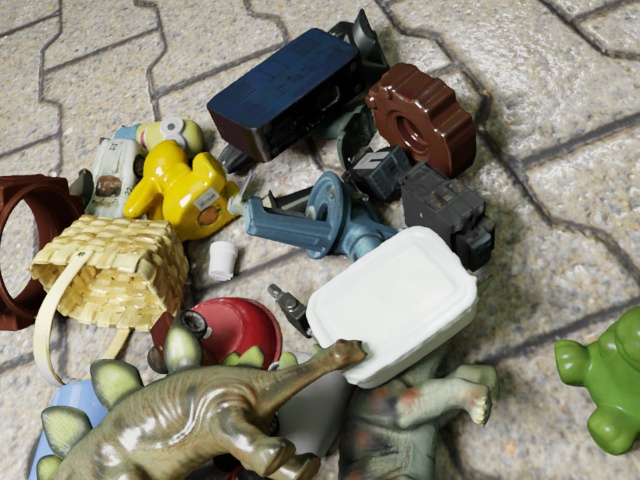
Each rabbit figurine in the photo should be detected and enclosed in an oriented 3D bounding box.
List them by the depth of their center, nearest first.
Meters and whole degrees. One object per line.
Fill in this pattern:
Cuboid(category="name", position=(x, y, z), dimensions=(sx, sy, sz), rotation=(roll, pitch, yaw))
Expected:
Cuboid(category="rabbit figurine", position=(0.322, 0.120, 0.506), dimensions=(0.159, 0.170, 0.121), rotation=(-12, 54, 8))
Cuboid(category="rabbit figurine", position=(-0.220, -0.079, 0.837), dimensions=(0.162, 0.121, 0.173), rotation=(-43, 63, 6))

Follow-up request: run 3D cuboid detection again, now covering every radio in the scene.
Cuboid(category="radio", position=(-0.046, -0.225, 0.826), dimensions=(0.229, 0.073, 0.131), rotation=(-41, 52, -15))

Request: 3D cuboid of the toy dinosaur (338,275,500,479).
Cuboid(category="toy dinosaur", position=(0.079, 0.209, 0.550), dimensions=(0.192, 0.131, 0.405), rotation=(1, 48, 21))

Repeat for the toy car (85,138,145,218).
Cuboid(category="toy car", position=(-0.335, -0.068, 0.866), dimensions=(0.074, 0.056, 0.201), rotation=(4, 78, 18))

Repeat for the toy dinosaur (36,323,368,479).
Cuboid(category="toy dinosaur", position=(-0.168, 0.203, 0.489), dimensions=(0.471, 0.104, 0.199), rotation=(-29, 45, -8))

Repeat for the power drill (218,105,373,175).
Cuboid(category="power drill", position=(-0.031, -0.170, 0.875), dimensions=(0.208, 0.085, 0.232), rotation=(15, 58, 33))

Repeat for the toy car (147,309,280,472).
Cuboid(category="toy car", position=(-0.123, 0.167, 0.612), dimensions=(0.202, 0.089, 0.053), rotation=(50, 33, 16))

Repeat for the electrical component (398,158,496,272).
Cuboid(category="electrical component", position=(0.164, -0.024, 0.687), dimensions=(0.058, 0.114, 0.134), rotation=(-36, 52, -8))

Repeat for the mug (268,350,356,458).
Cuboid(category="mug", position=(-0.019, 0.185, 0.612), dimensions=(0.110, 0.080, 0.107), rotation=(8, 70, 19))

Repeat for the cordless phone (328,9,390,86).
Cuboid(category="cordless phone", position=(0.023, -0.315, 0.968), dimensions=(0.184, 0.088, 0.147), rotation=(-22, 53, 14))

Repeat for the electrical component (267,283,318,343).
Cuboid(category="electrical component", position=(-0.029, 0.095, 0.687), dimensions=(0.021, 0.063, 0.094), rotation=(-42, 57, -15))

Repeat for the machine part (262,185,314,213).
Cuboid(category="machine part", position=(-0.038, -0.058, 0.816), dimensions=(0.139, 0.039, 0.084), rotation=(-26, 45, -1))

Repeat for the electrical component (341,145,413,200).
Cuboid(category="electrical component", position=(0.095, -0.095, 0.771), dimensions=(0.075, 0.047, 0.119), rotation=(-46, 27, -16))

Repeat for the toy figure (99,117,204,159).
Cuboid(category="toy figure", position=(-0.290, -0.169, 0.936), dimensions=(0.180, 0.082, 0.089), rotation=(-8, 22, 19))

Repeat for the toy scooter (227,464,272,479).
Cuboid(category="toy scooter", position=(-0.098, 0.322, 0.536), dimensions=(0.135, 0.075, 0.184), rotation=(-17, 64, 35))

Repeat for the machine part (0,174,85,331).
Cuboid(category="machine part", position=(-0.415, 0.012, 0.747), dimensions=(0.087, 0.201, 0.201), rotation=(4, 102, 10))

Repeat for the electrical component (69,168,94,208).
Cuboid(category="electrical component", position=(-0.403, -0.074, 0.926), dimensions=(0.078, 0.045, 0.102), rotation=(-42, 47, 20))

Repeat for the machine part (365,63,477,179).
Cuboid(category="machine part", position=(0.142, -0.159, 0.758), dimensions=(0.056, 0.179, 0.180), rotation=(-41, 55, -10))

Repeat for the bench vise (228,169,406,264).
Cuboid(category="bench vise", position=(0.002, -0.010, 0.690), dimensions=(0.240, 0.128, 0.224), rotation=(10, 42, -21))
